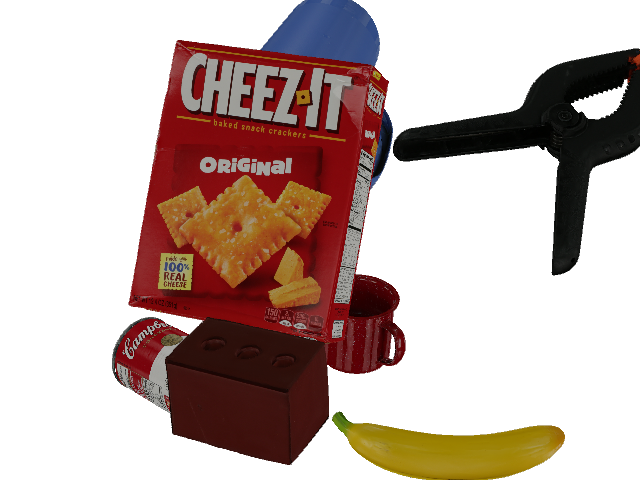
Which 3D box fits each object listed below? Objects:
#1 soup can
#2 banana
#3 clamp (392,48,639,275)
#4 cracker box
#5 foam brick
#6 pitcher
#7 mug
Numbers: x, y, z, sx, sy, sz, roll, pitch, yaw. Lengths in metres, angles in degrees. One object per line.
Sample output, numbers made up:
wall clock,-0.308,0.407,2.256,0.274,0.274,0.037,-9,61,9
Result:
soup can,-0.124,0.114,0.928,0.102,0.068,0.068,20,13,40
banana,0.109,0.168,0.875,0.197,0.037,0.069,6,36,-3
clamp,0.182,-0.071,0.785,0.209,0.165,0.036,-32,-32,-18
cracker box,-0.048,-0.038,0.835,0.164,0.214,0.072,10,-1,14
foam brick,-0.040,0.084,0.601,0.078,0.051,0.052,10,27,21
pitcher,-0.006,-0.149,1.086,0.145,0.149,0.242,-8,33,24
mug,0.049,0.101,1.201,0.117,0.081,0.093,26,37,35
